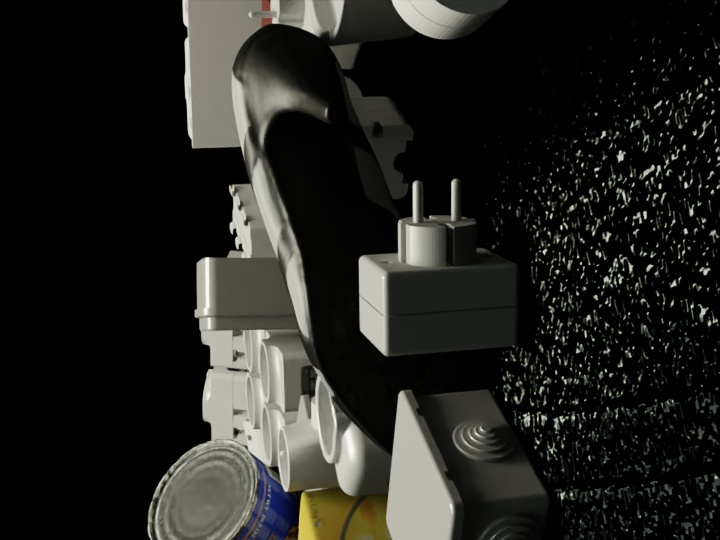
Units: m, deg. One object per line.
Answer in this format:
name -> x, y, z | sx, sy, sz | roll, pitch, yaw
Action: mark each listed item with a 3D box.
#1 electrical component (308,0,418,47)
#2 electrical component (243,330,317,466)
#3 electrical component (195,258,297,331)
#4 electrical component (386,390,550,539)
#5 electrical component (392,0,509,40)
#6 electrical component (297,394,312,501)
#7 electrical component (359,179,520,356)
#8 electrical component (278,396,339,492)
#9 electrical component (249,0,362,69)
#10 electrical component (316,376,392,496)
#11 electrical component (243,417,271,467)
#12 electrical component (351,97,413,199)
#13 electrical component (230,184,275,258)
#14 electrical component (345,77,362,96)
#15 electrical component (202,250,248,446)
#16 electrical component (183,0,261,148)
electrical component -> 0.010, -0.176, 0.581 | 0.108, 0.060, 0.108 | 177, 90, -77
electrical component -> -0.062, 0.101, 0.956 | 0.186, 0.060, 0.105 | -145, 52, -73
electrical component -> -0.076, 0.021, 0.882 | 0.078, 0.113, 0.057 | 166, 103, -76
electrical component -> 0.050, 0.116, 0.517 | 0.099, 0.048, 0.099 | -115, 25, -57
electrical component -> 0.042, -0.177, 0.462 | 0.074, 0.052, 0.138 | 159, 107, -76
electrical component -> -0.017, 0.151, 0.807 | 0.099, 0.048, 0.099 | 101, 160, -47
electrical component -> 0.036, -0.004, 0.504 | 0.047, 0.066, 0.076 | -142, 50, -72
electrical component -> -0.014, 0.106, 0.721 | 0.043, 0.077, 0.079 | -141, 49, -72
electrical component -> -0.042, -0.189, 0.763 | 0.047, 0.076, 0.083 | 114, 149, -63
electrical component -> 0.007, 0.088, 0.666 | 0.053, 0.059, 0.095 | 105, 158, -53
electrical component -> -0.090, 0.175, 1.111 | 0.055, 0.055, 0.047 | -177, 80, -77
electrical component -> -0.019, -0.076, 0.665 | 0.055, 0.089, 0.050 | -115, 25, -57
electrical component -> -0.084, -0.044, 1.004 | 0.121, 0.063, 0.078 | -121, 31, -63
electrical component -> -0.024, -0.115, 0.771 | 0.055, 0.045, 0.045 | 173, 94, -76
electrical component -> -0.129, 0.084, 1.164 | 0.105, 0.060, 0.186 | -77, -9, -63
electrical component -> -0.097, -0.203, 0.925 | 0.060, 0.105, 0.186 | -131, 39, -69
